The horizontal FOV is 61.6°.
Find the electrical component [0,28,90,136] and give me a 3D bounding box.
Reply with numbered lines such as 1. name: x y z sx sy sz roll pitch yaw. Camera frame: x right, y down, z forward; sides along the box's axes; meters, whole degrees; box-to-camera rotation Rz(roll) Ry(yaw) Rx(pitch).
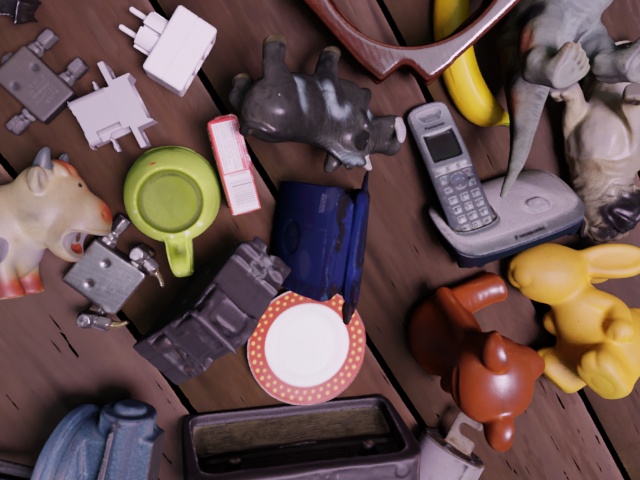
1. electrical component: -0.261 -0.142 0.490 0.063 0.021 0.094 44 87 -14

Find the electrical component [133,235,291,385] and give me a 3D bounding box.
1. electrical component: -0.104 0.067 0.497 0.134 0.115 0.058 -31 107 38

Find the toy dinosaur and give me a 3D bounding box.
1. toy dinosaur: 0.255 -0.240 0.531 0.131 0.192 0.404 36 99 -26

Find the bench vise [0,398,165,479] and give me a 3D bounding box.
1. bench vise: -0.244 0.246 0.502 0.241 0.129 0.223 10 105 6

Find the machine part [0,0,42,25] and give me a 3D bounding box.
1. machine part: -0.313 -0.231 0.459 0.139 0.039 0.084 21 87 -13

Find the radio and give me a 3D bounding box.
1. radio: -0.021 0.224 0.538 0.230 0.131 0.073 -3 100 -13

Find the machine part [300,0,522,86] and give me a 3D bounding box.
1. machine part: 0.082 -0.262 0.493 0.201 0.087 0.201 -42 96 14

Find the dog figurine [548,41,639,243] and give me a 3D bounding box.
1. dog figurine: 0.340 -0.111 0.610 0.172 0.121 0.190 -36 127 -18

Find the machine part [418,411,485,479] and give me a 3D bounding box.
1. machine part: 0.113 0.306 0.609 0.079 0.079 0.243 26 91 -15

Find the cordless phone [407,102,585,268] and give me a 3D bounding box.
1. cordless phone: 0.178 -0.071 0.577 0.147 0.088 0.184 -19 83 -4

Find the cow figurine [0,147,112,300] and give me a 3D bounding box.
1. cow figurine: -0.283 -0.011 0.471 0.195 0.085 0.127 -5 94 -6

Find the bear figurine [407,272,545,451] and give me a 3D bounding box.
1. bear figurine: 0.168 0.109 0.534 0.132 0.196 0.120 -11 97 -13

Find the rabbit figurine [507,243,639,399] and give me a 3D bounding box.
1. rabbit figurine: 0.294 0.068 0.604 0.162 0.122 0.173 -41 85 -7

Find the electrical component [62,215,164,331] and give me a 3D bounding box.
1. electrical component: -0.199 0.037 0.516 0.102 0.045 0.078 -45 106 -4

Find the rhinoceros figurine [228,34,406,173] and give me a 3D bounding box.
1. rhinoceros figurine: 0.007 -0.118 0.504 0.190 0.073 0.112 1 59 -44

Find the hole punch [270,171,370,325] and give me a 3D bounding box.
1. hole punch: -0.001 -0.002 0.526 0.092 0.116 0.142 9 95 -6
